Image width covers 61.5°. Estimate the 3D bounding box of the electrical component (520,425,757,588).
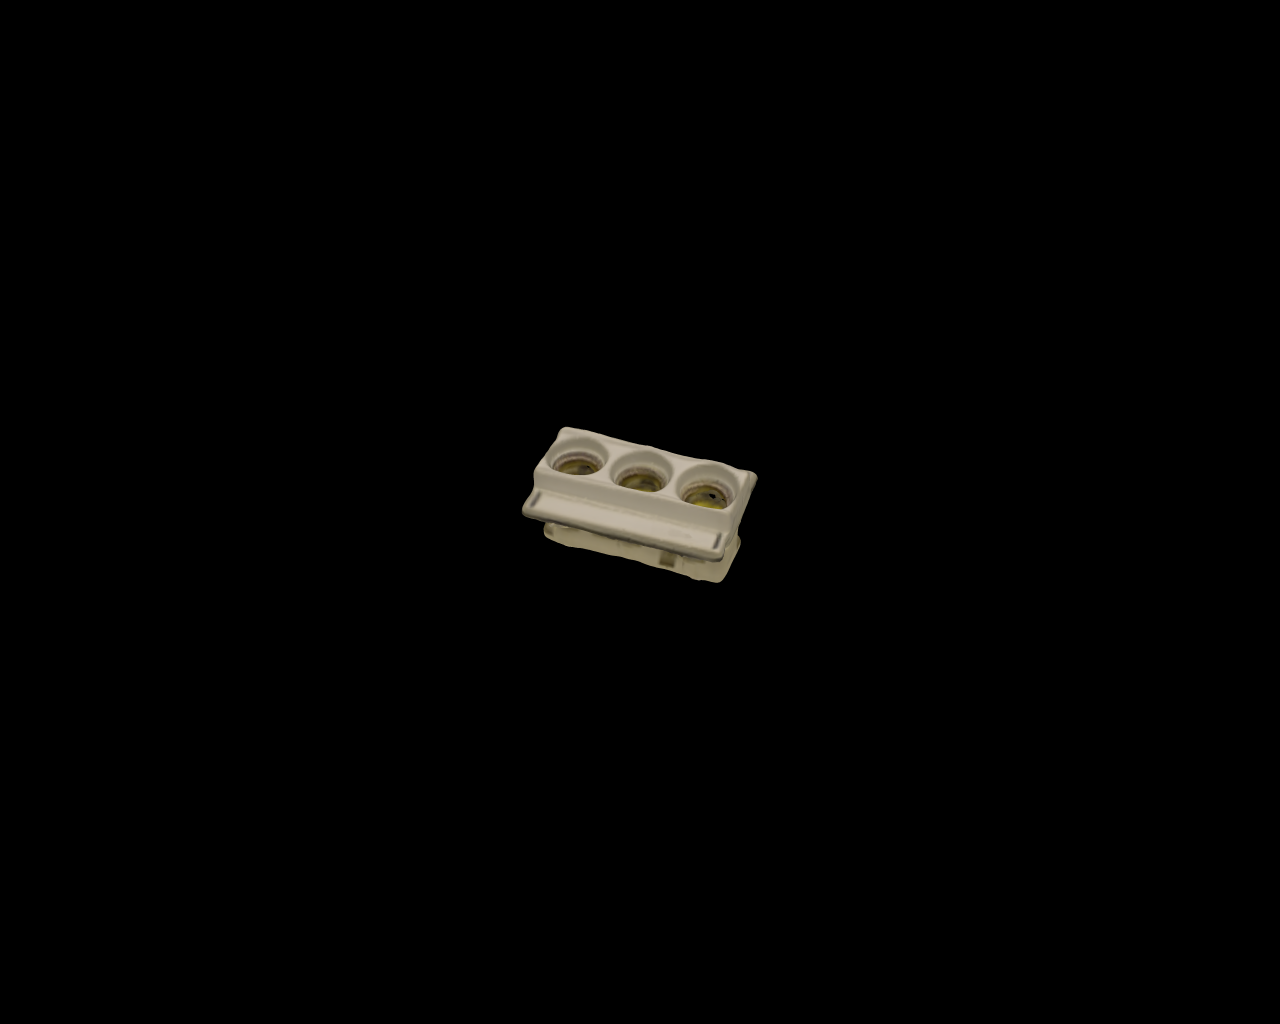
[{"bbox_3d":[0.001,-0.003,0.650,0.121,0.063,0.079,14,44,15],"label":"electrical component"}]
